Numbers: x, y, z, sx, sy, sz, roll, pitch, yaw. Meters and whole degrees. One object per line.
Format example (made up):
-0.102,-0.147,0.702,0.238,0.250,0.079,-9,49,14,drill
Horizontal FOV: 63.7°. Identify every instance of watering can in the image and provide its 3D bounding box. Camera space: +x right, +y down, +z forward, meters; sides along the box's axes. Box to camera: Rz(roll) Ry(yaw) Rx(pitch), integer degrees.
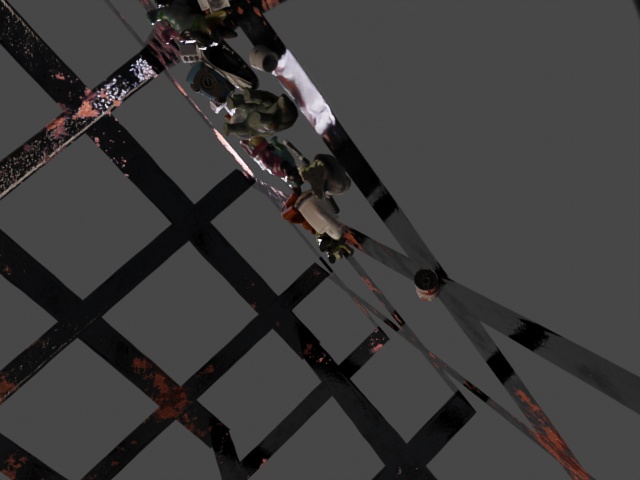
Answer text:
0.006,-0.097,1.932,0.225,0.104,0.345,48,174,2,watering can

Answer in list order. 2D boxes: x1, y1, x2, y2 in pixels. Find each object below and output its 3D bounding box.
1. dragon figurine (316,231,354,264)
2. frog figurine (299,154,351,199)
0.016,-0.032,2.287,0.403,0.122,0.247,55,178,-36,dragon figurine
0.034,-0.180,1.462,0.139,0.121,0.160,33,-158,30,frog figurine
